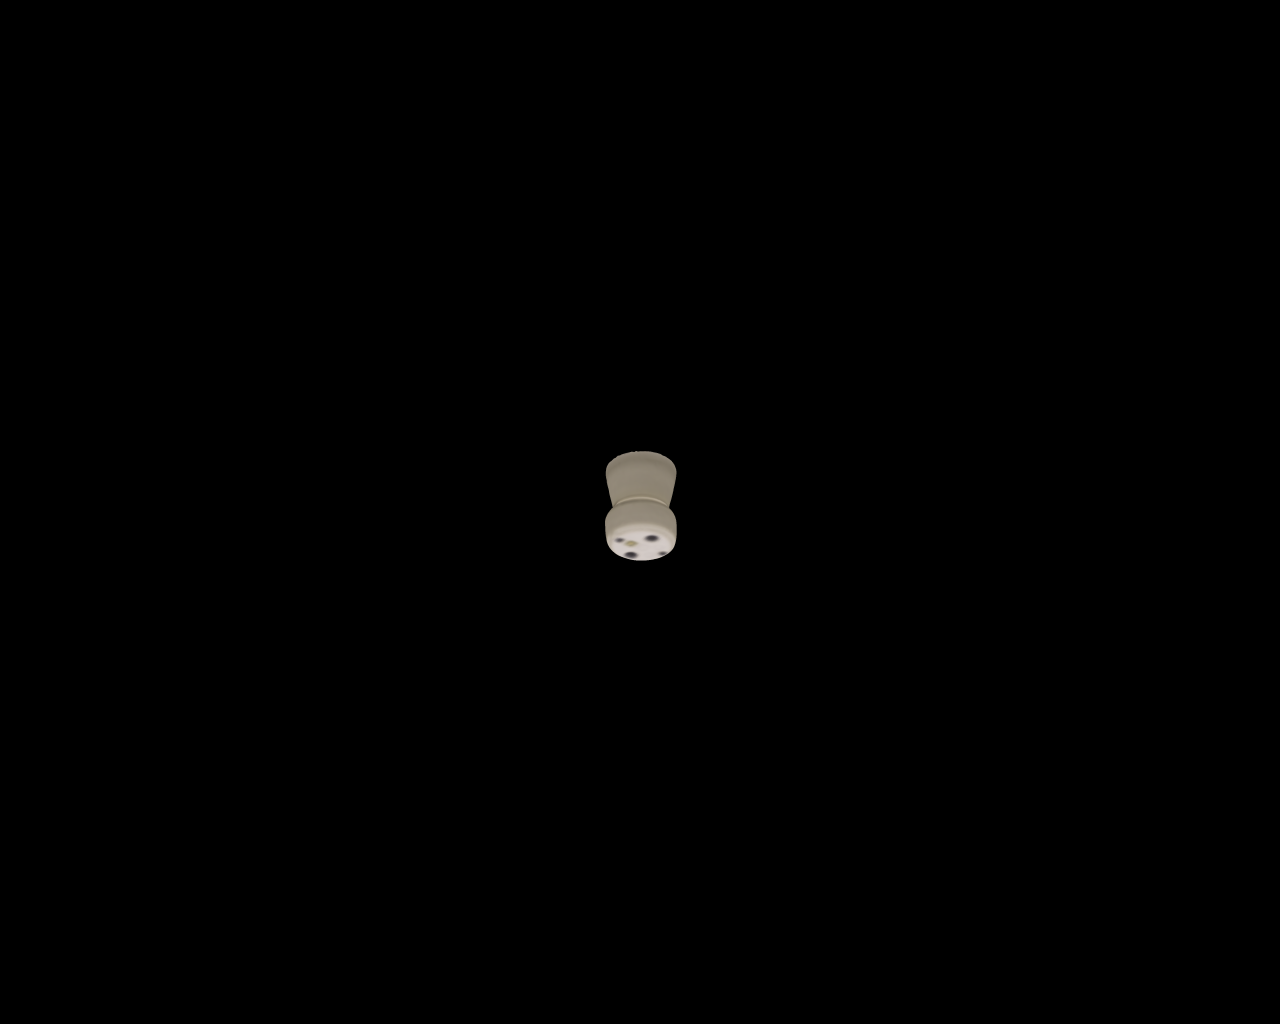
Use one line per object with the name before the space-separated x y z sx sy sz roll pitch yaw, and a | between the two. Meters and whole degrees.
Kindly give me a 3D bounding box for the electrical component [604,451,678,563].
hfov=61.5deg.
electrical component | 0.001 -0.003 0.650 0.045 0.055 0.044 0 -31 0
